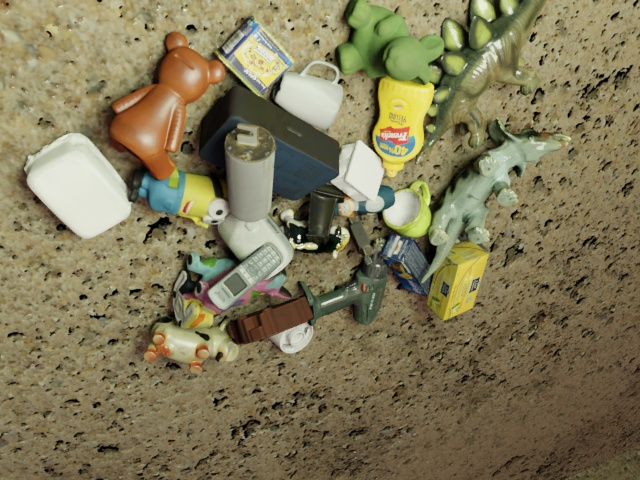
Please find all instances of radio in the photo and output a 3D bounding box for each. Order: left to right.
[{"bbox_3d":[-0.087,-0.157,0.931,0.229,0.073,0.131,24,143,-34],"label":"radio"}]

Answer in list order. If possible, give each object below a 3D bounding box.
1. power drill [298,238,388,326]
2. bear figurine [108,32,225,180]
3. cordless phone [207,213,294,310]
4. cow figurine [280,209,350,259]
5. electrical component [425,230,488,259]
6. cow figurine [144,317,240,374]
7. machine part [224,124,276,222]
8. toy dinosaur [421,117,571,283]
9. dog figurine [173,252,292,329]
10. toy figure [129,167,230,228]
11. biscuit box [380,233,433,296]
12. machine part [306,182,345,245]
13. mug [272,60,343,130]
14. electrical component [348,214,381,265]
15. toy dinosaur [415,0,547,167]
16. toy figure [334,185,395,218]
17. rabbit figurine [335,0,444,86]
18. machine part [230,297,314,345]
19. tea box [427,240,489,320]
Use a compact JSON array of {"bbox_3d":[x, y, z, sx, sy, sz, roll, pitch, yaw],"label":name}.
[{"bbox_3d":[0.056,0.107,1.229,0.207,0.086,0.231,-17,129,-20],"label":"power drill"},{"bbox_3d":[-0.242,-0.211,0.845,0.120,0.132,0.196,33,77,-3],"label":"bear figurine"},{"bbox_3d":[-0.154,0.029,0.994,0.184,0.089,0.146,-41,96,-24],"label":"cordless phone"},{"bbox_3d":[-0.001,-0.005,1.099,0.167,0.098,0.068,9,115,-28],"label":"cow figurine"},{"bbox_3d":[0.323,0.020,1.285,0.115,0.058,0.134,-43,130,8],"label":"electrical component"},{"bbox_3d":[-0.266,0.217,1.150,0.195,0.127,0.085,19,116,-18],"label":"cow figurine"},{"bbox_3d":[-0.113,-0.103,0.872,0.079,0.079,0.243,-12,152,-15],"label":"machine part"},{"bbox_3d":[0.324,-0.097,1.134,0.131,0.192,0.404,35,123,-5],"label":"toy dinosaur"},{"bbox_3d":[-0.170,0.102,1.099,0.219,0.109,0.191,5,131,-35],"label":"dog figurine"},{"bbox_3d":[-0.238,-0.084,0.946,0.180,0.089,0.082,14,161,-22],"label":"toy figure"},{"bbox_3d":[0.206,0.061,1.228,0.063,0.059,0.202,-62,144,-15],"label":"biscuit box"},{"bbox_3d":[0.006,-0.059,1.042,0.084,0.139,0.039,17,162,-15],"label":"machine part"},{"bbox_3d":[-0.020,-0.253,0.915,0.107,0.081,0.109,14,122,-22],"label":"mug"},{"bbox_3d":[0.095,-0.006,1.145,0.045,0.102,0.078,-22,155,-2],"label":"electrical component"},{"bbox_3d":[0.311,-0.337,0.983,0.198,0.105,0.471,27,106,-33],"label":"toy dinosaur"},{"bbox_3d":[0.077,-0.079,1.106,0.154,0.058,0.064,-11,90,-14],"label":"toy figure"},{"bbox_3d":[0.120,-0.300,0.879,0.159,0.170,0.121,7,123,-27],"label":"rabbit figurine"},{"bbox_3d":[-0.105,0.170,1.148,0.179,0.179,0.056,-18,86,-10],"label":"machine part"},{"bbox_3d":[0.317,0.093,1.245,0.098,0.068,0.169,-18,131,-25],"label":"tea box"}]
